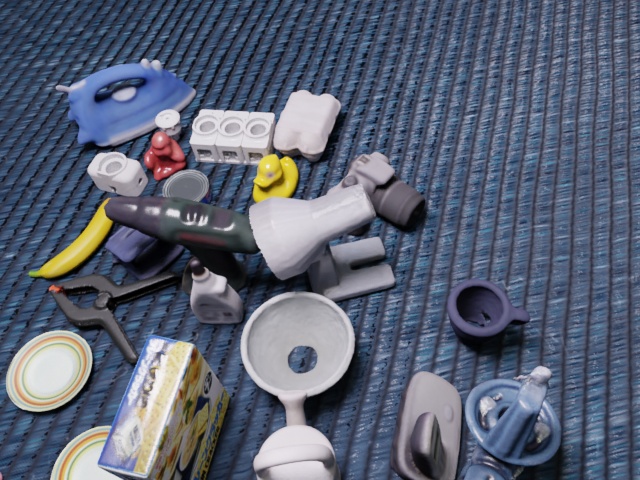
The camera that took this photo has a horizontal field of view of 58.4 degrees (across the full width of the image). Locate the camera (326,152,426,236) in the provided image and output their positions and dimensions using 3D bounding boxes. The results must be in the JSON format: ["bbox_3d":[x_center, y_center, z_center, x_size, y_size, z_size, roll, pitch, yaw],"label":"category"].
[{"bbox_3d":[0.101,-0.074,0.985,0.136,0.101,0.143,34,66,23],"label":"camera"}]

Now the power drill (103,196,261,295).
[{"bbox_3d":[-0.194,0.009,0.891,0.229,0.209,0.075,3,58,7],"label":"power drill"}]

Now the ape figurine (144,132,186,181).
[{"bbox_3d":[-0.293,-0.166,1.079,0.077,0.092,0.076,12,60,12],"label":"ape figurine"}]

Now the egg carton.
[{"bbox_3d":[-0.025,-0.224,1.108,0.107,0.069,0.150,12,59,12],"label":"egg carton"}]

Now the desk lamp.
[{"bbox_3d":[0.008,0.003,0.877,0.203,0.214,0.118,-14,58,-4],"label":"desk lamp"}]

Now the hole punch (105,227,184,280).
[{"bbox_3d":[-0.306,0.001,0.975,0.101,0.091,0.109,35,67,23],"label":"hole punch"}]

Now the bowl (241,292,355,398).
[{"bbox_3d":[-0.031,0.166,0.859,0.167,0.075,0.167,-2,58,3],"label":"bowl"}]

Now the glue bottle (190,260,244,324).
[{"bbox_3d":[-0.167,0.077,0.867,0.078,0.173,0.037,0,58,5],"label":"glue bottle"}]

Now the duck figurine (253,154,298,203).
[{"bbox_3d":[-0.084,-0.120,1.037,0.077,0.086,0.105,28,64,20],"label":"duck figurine"}]

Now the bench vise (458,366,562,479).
[{"bbox_3d":[0.237,0.252,0.698,0.121,0.220,0.207,8,59,10],"label":"bench vise"}]

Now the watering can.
[{"bbox_3d":[-0.031,0.278,0.717,0.101,0.194,0.172,-24,59,-10],"label":"watering can"}]

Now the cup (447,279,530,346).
[{"bbox_3d":[0.245,0.120,0.855,0.117,0.095,0.092,8,59,10],"label":"cup"}]

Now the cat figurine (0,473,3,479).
[{"bbox_3d":[-0.451,0.351,0.749,0.127,0.118,0.067,33,66,23],"label":"cat figurine"}]

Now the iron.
[{"bbox_3d":[-0.382,-0.294,1.138,0.258,0.141,0.118,-27,60,-12],"label":"iron"}]

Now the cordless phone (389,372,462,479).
[{"bbox_3d":[0.143,0.233,0.738,0.094,0.185,0.147,6,58,9],"label":"cordless phone"}]
